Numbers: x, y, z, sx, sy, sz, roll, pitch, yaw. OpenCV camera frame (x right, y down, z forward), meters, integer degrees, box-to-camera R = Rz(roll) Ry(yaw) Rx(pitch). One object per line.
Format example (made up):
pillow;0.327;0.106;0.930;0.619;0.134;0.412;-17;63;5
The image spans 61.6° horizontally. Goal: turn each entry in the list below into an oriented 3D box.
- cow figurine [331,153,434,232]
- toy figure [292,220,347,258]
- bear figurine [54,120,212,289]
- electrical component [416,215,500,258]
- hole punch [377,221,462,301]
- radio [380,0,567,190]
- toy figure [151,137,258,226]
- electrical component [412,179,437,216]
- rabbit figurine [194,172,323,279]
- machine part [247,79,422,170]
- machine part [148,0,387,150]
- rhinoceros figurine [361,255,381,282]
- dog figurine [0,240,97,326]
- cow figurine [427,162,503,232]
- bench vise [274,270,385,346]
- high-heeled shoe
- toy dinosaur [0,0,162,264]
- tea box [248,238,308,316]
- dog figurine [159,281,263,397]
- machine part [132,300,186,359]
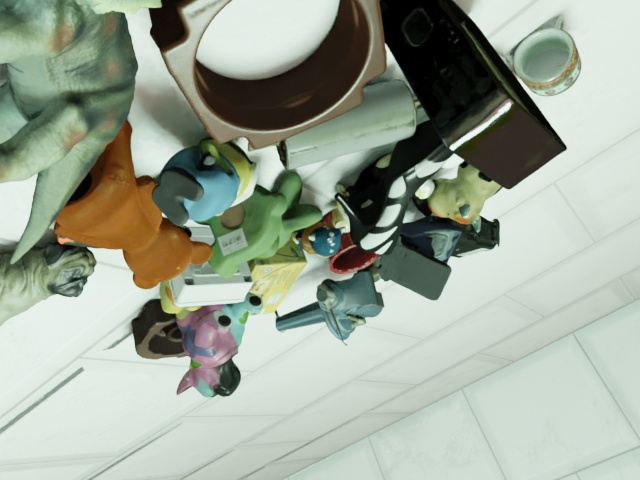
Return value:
cow figurine;0.082;-0.075;0.820;0.167;0.068;0.098;-31;143;9
toy figure;-0.001;-0.004;0.817;0.064;0.154;0.057;-39;106;-6
bear figurine;-0.219;-0.032;0.627;0.120;0.132;0.195;-26;151;7
electrical component;0.233;-0.011;0.957;0.134;0.058;0.115;11;162;-25
hole punch;0.164;0.022;0.879;0.092;0.116;0.142;-59;166;-28
radio;0.143;-0.169;0.547;0.131;0.230;0.073;19;130;-43
toy figure;-0.125;-0.072;0.602;0.082;0.089;0.180;-24;-174;18
electrical component;0.206;-0.070;0.935;0.078;0.045;0.102;-31;150;12
rabbit figurine;-0.085;-0.032;0.766;0.159;0.121;0.170;-32;169;8
machine part;0.028;-0.143;0.665;0.243;0.079;0.079;-17;150;-9
machine part;-0.045;-0.196;0.521;0.201;0.087;0.200;-22;150;3
rhinoceros figurine;0.162;0.033;1.047;0.190;0.073;0.112;-21;149;-1
dog figurine;-0.406;0.041;0.677;0.190;0.121;0.172;-38;153;-1
cow figurine;0.256;-0.099;0.833;0.195;0.127;0.085;-34;138;17
bench vise;0.008;0.131;0.997;0.241;0.129;0.223;-20;172;24
high-heeled shoe;0.135;-0.064;0.736;0.249;0.086;0.145;-29;128;28
toy dinosaur;-0.209;-0.141;0.434;0.192;0.131;0.404;-28;160;-32
tea box;-0.102;0.062;0.922;0.098;0.068;0.169;-2;144;-33
dog figurine;-0.196;0.157;0.878;0.108;0.192;0.219;-36;159;-53
machine part;-0.253;0.156;0.989;0.179;0.056;0.179;-17;149;-11
